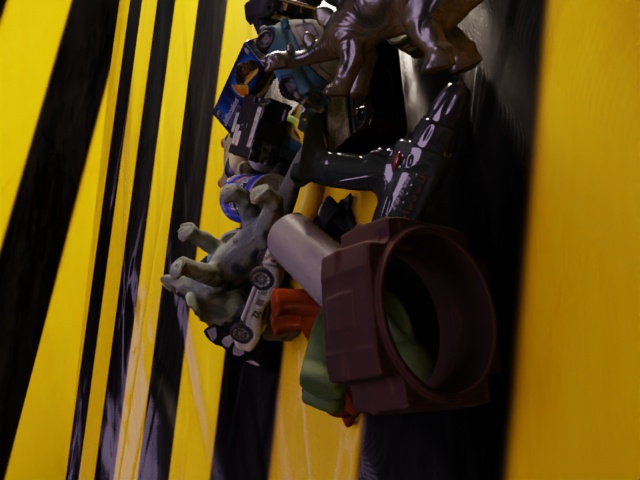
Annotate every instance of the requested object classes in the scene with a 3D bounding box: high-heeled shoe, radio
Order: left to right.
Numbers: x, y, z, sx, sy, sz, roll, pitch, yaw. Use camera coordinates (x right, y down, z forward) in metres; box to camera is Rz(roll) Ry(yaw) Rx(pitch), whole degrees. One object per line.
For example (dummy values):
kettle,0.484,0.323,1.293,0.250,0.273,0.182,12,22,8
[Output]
high-heeled shoe,-0.160,0.214,1.098,0.145,0.086,0.248,55,154,7
radio,0.061,-0.240,0.839,0.131,0.073,0.229,-25,63,52

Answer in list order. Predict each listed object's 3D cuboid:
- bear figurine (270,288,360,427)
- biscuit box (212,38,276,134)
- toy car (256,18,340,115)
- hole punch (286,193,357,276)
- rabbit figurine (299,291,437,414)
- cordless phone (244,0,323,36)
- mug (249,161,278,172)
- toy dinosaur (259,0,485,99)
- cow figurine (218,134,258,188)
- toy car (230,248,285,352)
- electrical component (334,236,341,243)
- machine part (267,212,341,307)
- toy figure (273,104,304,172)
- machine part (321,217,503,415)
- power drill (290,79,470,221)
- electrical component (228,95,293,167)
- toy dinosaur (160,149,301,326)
bear figurine,-0.004,0.176,0.803,0.120,0.132,0.196,101,165,-62
biscuit box,-0.138,-0.288,1.016,0.063,0.059,0.202,50,142,4
toy car,-0.020,-0.277,0.816,0.103,0.109,0.162,-36,61,25
hole punch,-0.002,-0.003,0.870,0.142,0.092,0.116,-55,38,40
rabbit figurine,0.072,0.155,0.693,0.121,0.170,0.159,91,-167,-49
cordless phone,-0.040,-0.446,0.967,0.184,0.146,0.089,-51,51,41
mug,-0.113,-0.198,1.081,0.110,0.081,0.107,51,132,32
toy dinosaur,0.127,-0.297,0.651,0.472,0.105,0.198,-10,100,24
cow figurine,-0.167,-0.213,1.164,0.127,0.085,0.195,-19,65,59
toy car,-0.099,0.094,0.886,0.073,0.056,0.201,-79,10,-62
electrical component,0.060,0.015,0.767,0.078,0.102,0.045,40,121,23
machine part,-0.004,0.028,0.711,0.243,0.079,0.079,40,116,53
toy figure,-0.028,-0.202,0.959,0.180,0.082,0.089,-45,45,45
machine part,0.104,0.083,0.587,0.087,0.201,0.201,-24,63,47
power drill,0.072,-0.118,0.723,0.086,0.207,0.231,-48,-27,-68
electrical component,-0.112,-0.198,0.961,0.134,0.058,0.114,33,105,57
toy dinosaur,-0.123,0.010,0.942,0.405,0.192,0.131,-35,46,12
